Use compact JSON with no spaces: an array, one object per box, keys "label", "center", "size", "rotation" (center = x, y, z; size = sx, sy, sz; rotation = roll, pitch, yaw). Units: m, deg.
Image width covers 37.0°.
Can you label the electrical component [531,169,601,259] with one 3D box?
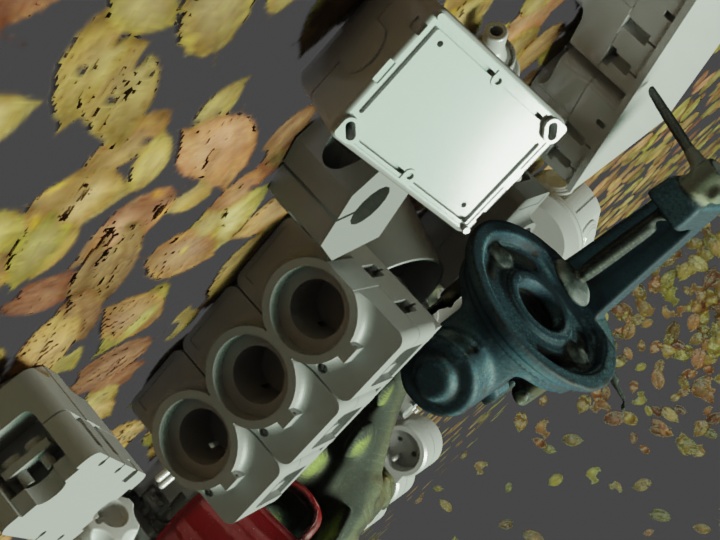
[{"label":"electrical component","center":[0.150,-0.038,0.866],"size":[0.051,0.080,0.080],"rotation":[-38,166,-41]}]

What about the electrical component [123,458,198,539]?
[{"label":"electrical component","center":[-0.132,0.156,0.743],"size":[0.063,0.042,0.081],"rotation":[-49,166,9]}]

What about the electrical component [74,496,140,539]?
[{"label":"electrical component","center":[-0.170,0.169,0.674],"size":[0.062,0.043,0.043],"rotation":[-49,165,28]}]

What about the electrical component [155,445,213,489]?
[{"label":"electrical component","center":[-0.100,0.112,0.689],"size":[0.077,0.047,0.065],"rotation":[-39,164,-19]}]

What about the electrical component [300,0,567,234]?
[{"label":"electrical component","center":[0.032,-0.066,0.437],"size":[0.096,0.061,0.061],"rotation":[34,106,-34]}]

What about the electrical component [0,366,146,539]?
[{"label":"electrical component","center":[-0.140,0.081,0.475],"size":[0.050,0.055,0.089],"rotation":[-40,166,-9]}]

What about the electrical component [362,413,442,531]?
[{"label":"electrical component","center":[0.029,0.192,1.037],"size":[0.138,0.052,0.074],"rotation":[-51,164,23]}]

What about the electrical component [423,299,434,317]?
[{"label":"electrical component","center":[0.012,0.038,0.765],"size":[0.080,0.051,0.080],"rotation":[-40,165,-12]}]

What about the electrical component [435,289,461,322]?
[{"label":"electrical component","center":[0.081,0.030,0.933],"size":[0.099,0.048,0.100],"rotation":[-46,165,9]}]

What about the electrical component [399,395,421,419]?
[{"label":"electrical component","center":[0.035,0.100,0.984],"size":[0.042,0.064,0.081],"rotation":[-42,166,-7]}]

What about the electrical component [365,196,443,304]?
[{"label":"electrical component","center":[0.000,0.000,0.651],"size":[0.099,0.064,0.099],"rotation":[-26,157,-12]}]

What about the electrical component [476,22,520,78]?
[{"label":"electrical component","center":[0.064,-0.101,0.541],"size":[0.035,0.035,0.061],"rotation":[-38,163,-18]}]

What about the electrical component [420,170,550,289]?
[{"label":"electrical component","center":[0.082,-0.032,0.744],"size":[0.089,0.055,0.050],"rotation":[-51,164,29]}]

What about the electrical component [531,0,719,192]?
[{"label":"electrical component","center":[0.174,-0.144,0.661],"size":[0.105,0.060,0.186],"rotation":[-36,164,-26]}]

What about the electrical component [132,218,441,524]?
[{"label":"electrical component","center":[-0.044,0.053,0.583],"size":[0.150,0.089,0.062],"rotation":[-48,165,20]}]
